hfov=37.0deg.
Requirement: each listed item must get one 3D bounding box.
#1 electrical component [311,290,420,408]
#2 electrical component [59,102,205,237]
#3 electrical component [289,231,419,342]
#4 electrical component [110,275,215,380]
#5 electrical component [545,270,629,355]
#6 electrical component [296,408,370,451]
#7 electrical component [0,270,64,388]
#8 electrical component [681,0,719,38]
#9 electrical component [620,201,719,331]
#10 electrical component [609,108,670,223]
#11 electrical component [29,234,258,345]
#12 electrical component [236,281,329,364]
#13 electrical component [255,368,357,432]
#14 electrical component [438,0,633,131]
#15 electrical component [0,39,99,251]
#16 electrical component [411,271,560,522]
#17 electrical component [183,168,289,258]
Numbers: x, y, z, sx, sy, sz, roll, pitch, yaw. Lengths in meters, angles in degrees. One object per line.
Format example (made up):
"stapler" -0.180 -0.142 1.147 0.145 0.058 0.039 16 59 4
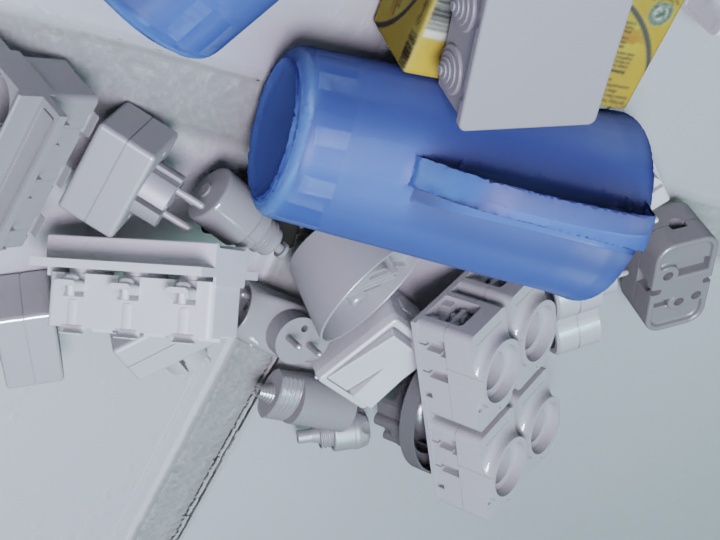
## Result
"electrical component" 0.003 0.063 0.843 0.096 0.061 0.062 -39 133 15
"electrical component" -0.134 -0.053 0.671 0.077 0.047 0.065 32 117 -6
"electrical component" 0.000 0.000 0.767 0.099 0.064 0.099 -27 158 -12
"electrical component" -0.136 0.051 0.785 0.066 0.047 0.076 -27 135 3
"electrical component" 0.184 0.006 0.869 0.074 0.052 0.138 -17 134 -7
"electrical component" -0.024 0.138 0.919 0.061 0.035 0.035 -7 132 -13
"electrical component" -0.246 0.043 0.734 0.077 0.047 0.065 -8 133 -15
"electrical component" 0.261 -0.200 0.714 0.056 0.050 0.089 7 127 -28
"electrical component" 0.249 -0.006 0.879 0.054 0.059 0.095 -14 134 -10
"electrical component" 0.199 -0.064 0.795 0.047 0.075 0.083 -32 134 8
"electrical component" -0.138 0.012 0.691 0.121 0.063 0.079 3 179 20
"electrical component" -0.054 0.044 0.791 0.077 0.079 0.043 23 97 -36
"electrical component" -0.047 0.104 0.872 0.081 0.043 0.043 14 124 -31
"electrical component" 0.097 -0.131 0.616 0.100 0.048 0.099 -5 132 -17
"electrical component" -0.210 -0.067 0.633 0.063 0.078 0.121 -10 142 -55
"electrical component" 0.105 0.096 0.854 0.105 0.060 0.186 -40 134 -38
"electrical component" -0.077 -0.033 0.707 0.040 0.040 0.078 -40 126 15
